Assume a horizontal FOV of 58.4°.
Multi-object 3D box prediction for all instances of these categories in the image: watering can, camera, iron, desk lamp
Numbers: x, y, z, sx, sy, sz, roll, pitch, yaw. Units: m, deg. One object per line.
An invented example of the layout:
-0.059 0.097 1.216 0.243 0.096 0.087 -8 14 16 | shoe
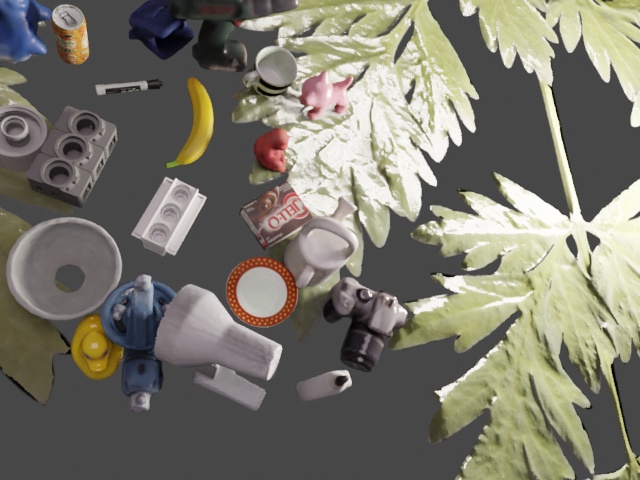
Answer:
0.007 0.003 1.001 0.101 0.193 0.173 11 69 -13 | watering can
0.075 0.155 1.022 0.143 0.100 0.137 26 66 -7 | camera
-0.606 -0.397 0.974 0.259 0.141 0.118 3 71 -16 | iron
-0.148 0.170 0.885 0.203 0.213 0.118 27 66 -7 | desk lamp

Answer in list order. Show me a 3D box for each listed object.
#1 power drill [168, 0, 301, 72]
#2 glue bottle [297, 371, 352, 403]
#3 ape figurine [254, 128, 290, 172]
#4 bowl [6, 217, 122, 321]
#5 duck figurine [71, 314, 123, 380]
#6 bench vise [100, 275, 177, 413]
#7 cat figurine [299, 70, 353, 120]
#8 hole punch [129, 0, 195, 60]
-0.168 -0.409 1.078 0.230 0.208 0.075 -1 72 -17 | power drill
0.016 0.235 0.937 0.078 0.173 0.037 -14 76 -21 | glue bottle
-0.084 -0.180 1.091 0.076 0.092 0.078 32 66 -4 | ape figurine
-0.405 0.052 0.921 0.168 0.074 0.167 6 70 -16 | bowl
-0.350 0.163 0.894 0.078 0.086 0.104 -9 75 -20 | duck figurine
-0.255 0.142 0.858 0.122 0.219 0.207 -17 77 -21 | bench vise
0.010 -0.298 1.146 0.128 0.117 0.067 -23 80 -23 | cat figurine
-0.305 -0.423 1.105 0.101 0.091 0.109 39 65 -1 | hole punch
